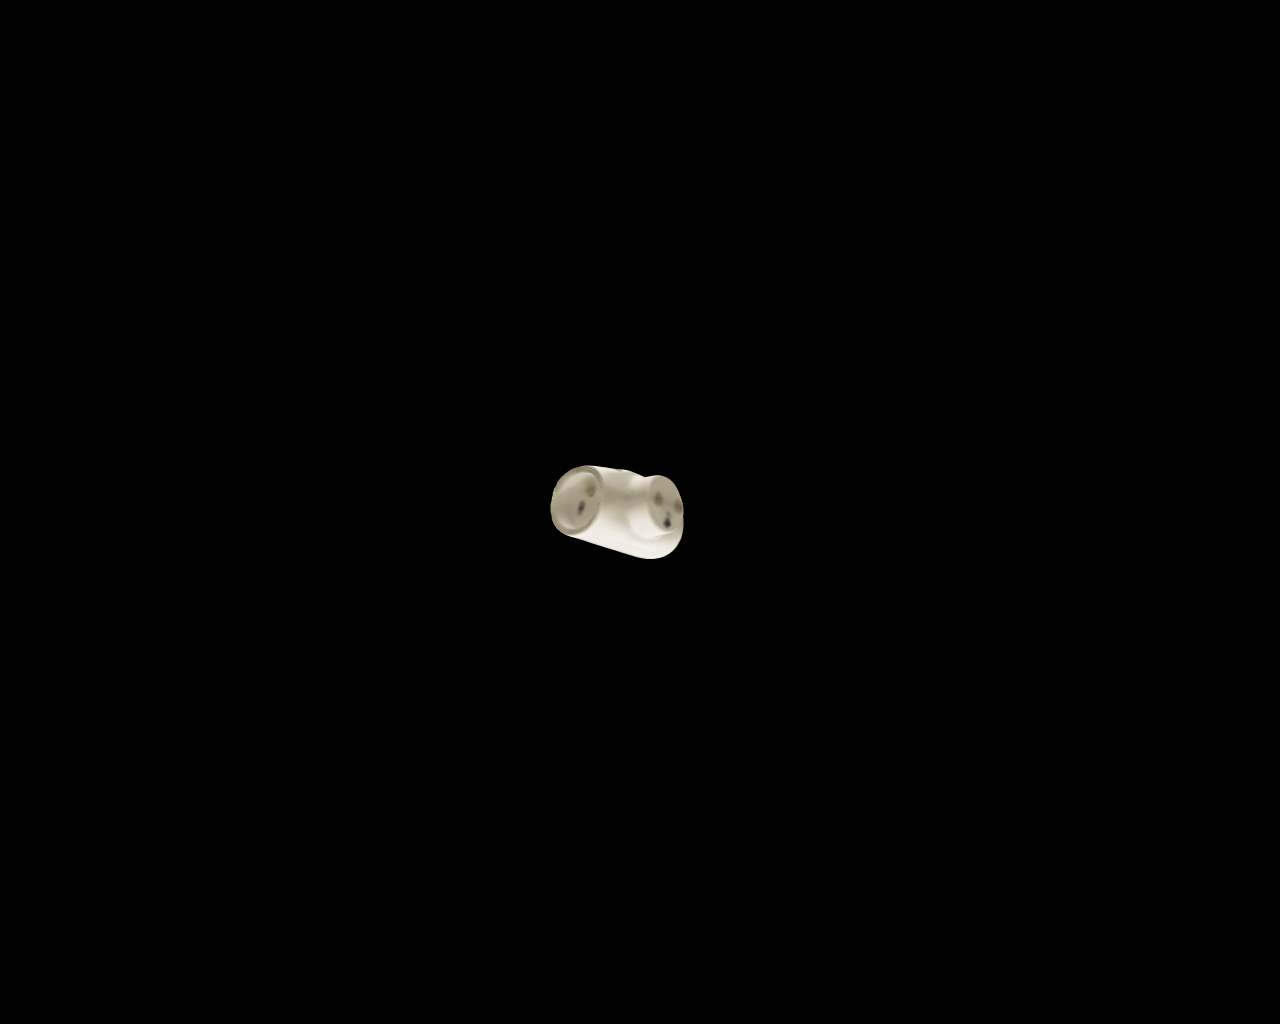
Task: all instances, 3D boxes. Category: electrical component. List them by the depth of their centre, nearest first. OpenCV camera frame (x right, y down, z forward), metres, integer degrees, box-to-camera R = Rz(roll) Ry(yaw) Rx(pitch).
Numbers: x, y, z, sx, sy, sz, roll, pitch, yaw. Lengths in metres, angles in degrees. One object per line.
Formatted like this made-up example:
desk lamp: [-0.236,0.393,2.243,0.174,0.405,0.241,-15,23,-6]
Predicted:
electrical component: [0.001,-0.003,0.650,0.079,0.043,0.077,-14,-22,38]
